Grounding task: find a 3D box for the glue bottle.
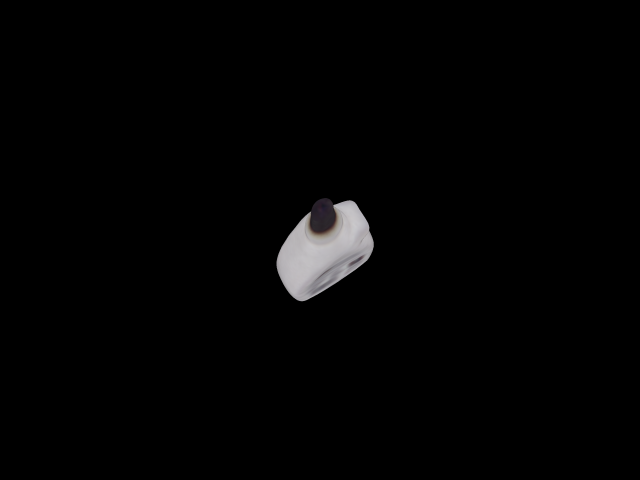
[{"bbox_3d":[0.004,0.001,0.400,0.078,0.173,0.037,-31,78,-7],"label":"glue bottle"}]
